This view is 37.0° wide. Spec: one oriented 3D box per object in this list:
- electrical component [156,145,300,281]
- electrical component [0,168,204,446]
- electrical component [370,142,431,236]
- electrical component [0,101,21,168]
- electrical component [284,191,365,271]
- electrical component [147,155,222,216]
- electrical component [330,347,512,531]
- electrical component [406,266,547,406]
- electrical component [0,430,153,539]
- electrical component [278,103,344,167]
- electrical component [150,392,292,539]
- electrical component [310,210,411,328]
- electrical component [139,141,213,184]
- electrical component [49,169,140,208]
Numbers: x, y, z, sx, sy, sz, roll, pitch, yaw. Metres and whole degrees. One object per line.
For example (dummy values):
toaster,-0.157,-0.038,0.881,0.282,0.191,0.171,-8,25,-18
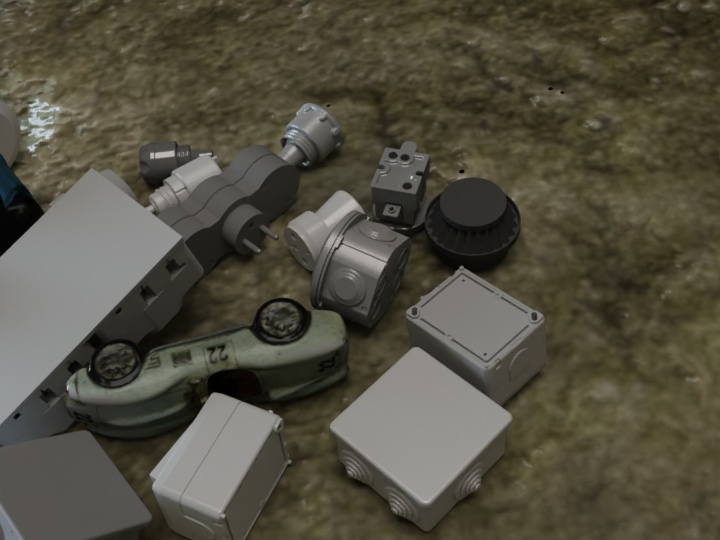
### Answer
electrical component,-0.098,-0.037,0.857,0.074,0.052,0.138,34,61,28
electrical component,-0.217,0.031,0.782,0.105,0.060,0.186,35,75,28
electrical component,0.033,-0.061,0.865,0.048,0.055,0.066,11,53,13
electrical component,-0.337,-0.114,0.922,0.051,0.080,0.080,25,57,28
electrical component,-0.026,-0.031,0.852,0.055,0.045,0.045,-34,56,-21
electrical component,-0.146,-0.064,0.891,0.078,0.040,0.040,-31,55,-19
electrical component,0.041,0.114,0.726,0.100,0.048,0.100,35,61,28
electrical component,0.079,0.049,0.773,0.062,0.061,0.096,-38,50,-24
electrical component,-0.197,0.156,0.688,0.100,0.048,0.100,-6,40,-47
electrical component,-0.048,-0.108,0.918,0.048,0.048,0.062,32,67,26
electrical component,-0.090,0.129,0.716,0.061,0.061,0.096,18,54,18
electrical component,0.000,0.000,0.804,0.051,0.080,0.080,24,56,15
electrical component,-0.156,-0.094,0.920,0.061,0.035,0.035,-7,51,-4
electrical component,-0.215,-0.050,0.882,0.066,0.048,0.055,36,70,29
